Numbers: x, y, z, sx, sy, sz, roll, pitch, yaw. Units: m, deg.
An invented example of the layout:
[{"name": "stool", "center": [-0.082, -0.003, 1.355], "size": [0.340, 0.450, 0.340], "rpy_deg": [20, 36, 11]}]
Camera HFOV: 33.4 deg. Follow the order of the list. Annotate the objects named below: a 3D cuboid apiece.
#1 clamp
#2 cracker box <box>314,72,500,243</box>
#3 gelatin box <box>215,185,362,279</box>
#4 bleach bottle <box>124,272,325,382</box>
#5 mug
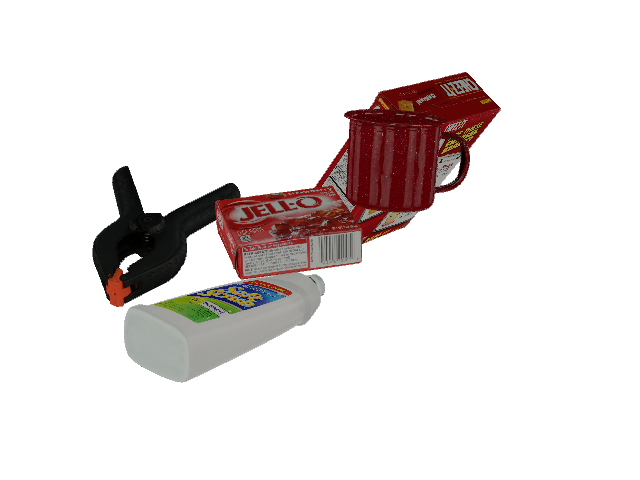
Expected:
[{"name": "clamp", "center": [-0.156, -0.011, 0.930], "size": [0.120, 0.039, 0.171], "rpy_deg": [10, 37, 20]}, {"name": "cracker box", "center": [0.082, -0.086, 1.211], "size": [0.163, 0.072, 0.214], "rpy_deg": [-21, -25, -45]}, {"name": "gelatin box", "center": [-0.023, -0.007, 0.739], "size": [0.089, 0.030, 0.073], "rpy_deg": [-7, 28, -13]}, {"name": "bleach bottle", "center": [-0.091, 0.080, 1.185], "size": [0.103, 0.068, 0.250], "rpy_deg": [20, 26, 35]}, {"name": "mug", "center": [0.078, -0.072, 0.972], "size": [0.117, 0.081, 0.093], "rpy_deg": [2, 14, -4]}]
